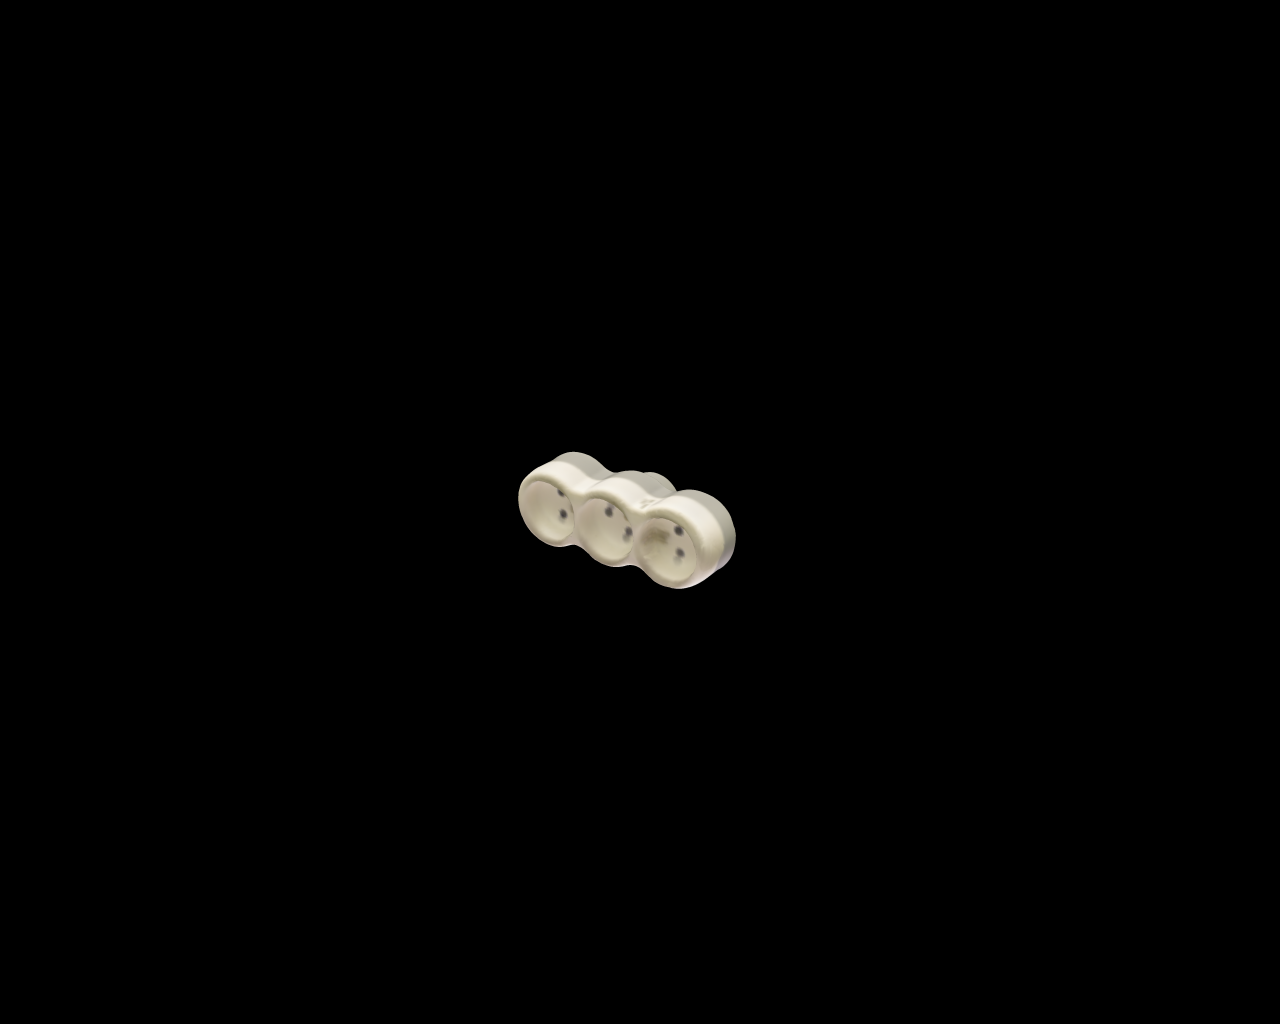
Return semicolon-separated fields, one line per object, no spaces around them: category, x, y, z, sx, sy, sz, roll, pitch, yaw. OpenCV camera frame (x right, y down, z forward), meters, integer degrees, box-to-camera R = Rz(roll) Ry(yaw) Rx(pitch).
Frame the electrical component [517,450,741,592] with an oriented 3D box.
electrical component;0.001;-0.003;0.650;0.138;0.052;0.074;18;32;31
